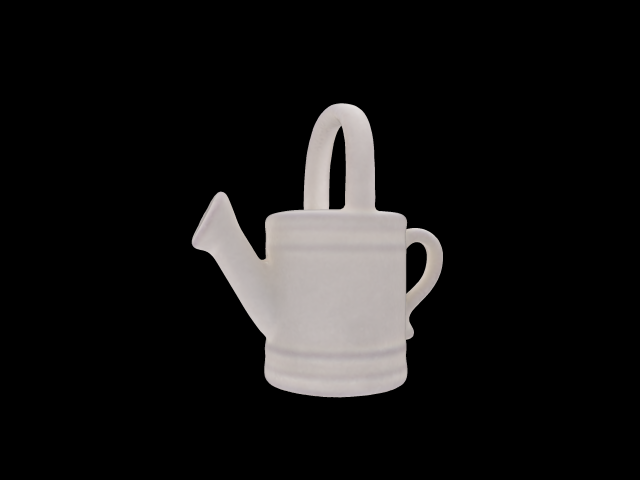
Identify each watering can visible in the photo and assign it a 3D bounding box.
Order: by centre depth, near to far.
[{"bbox_3d":[0.004,0.001,0.398,0.173,0.194,0.100,0,0,-40],"label":"watering can"}]
